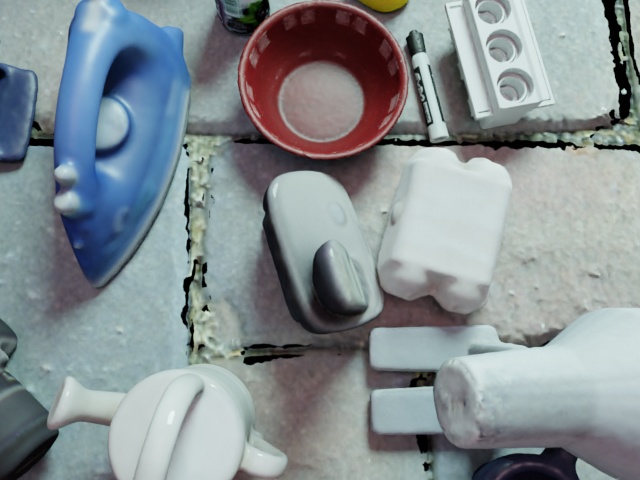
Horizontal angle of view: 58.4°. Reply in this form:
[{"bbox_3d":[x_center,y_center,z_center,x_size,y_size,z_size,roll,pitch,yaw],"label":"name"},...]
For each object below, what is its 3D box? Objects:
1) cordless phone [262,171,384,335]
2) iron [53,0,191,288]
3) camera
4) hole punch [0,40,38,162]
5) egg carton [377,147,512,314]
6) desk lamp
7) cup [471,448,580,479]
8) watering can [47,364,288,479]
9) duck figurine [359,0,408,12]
[{"bbox_3d":[0.004,0.002,0.467,0.094,0.185,0.147,-21,81,-6],"label":"cordless phone"},{"bbox_3d":[-0.191,-0.093,0.497,0.118,0.141,0.258,6,79,-1],"label":"iron"},{"bbox_3d":[-0.300,0.148,0.468,0.137,0.101,0.143,41,80,5],"label":"camera"},{"bbox_3d":[-0.329,-0.129,0.523,0.101,0.091,0.109,3,79,-2],"label":"hole punch"},{"bbox_3d":[0.116,-0.011,0.533,0.107,0.069,0.150,15,79,0],"label":"egg carton"},{"bbox_3d":[0.150,0.116,0.438,0.203,0.213,0.118,-1,79,-3],"label":"desk lamp"},{"bbox_3d":[0.169,0.208,0.482,0.091,0.095,0.118,33,80,4],"label":"cup"},{"bbox_3d":[-0.113,0.147,0.429,0.173,0.194,0.101,-4,79,-3],"label":"watering can"},{"bbox_3d":[0.059,-0.296,0.576,0.077,0.086,0.104,-28,82,-7],"label":"duck figurine"}]
